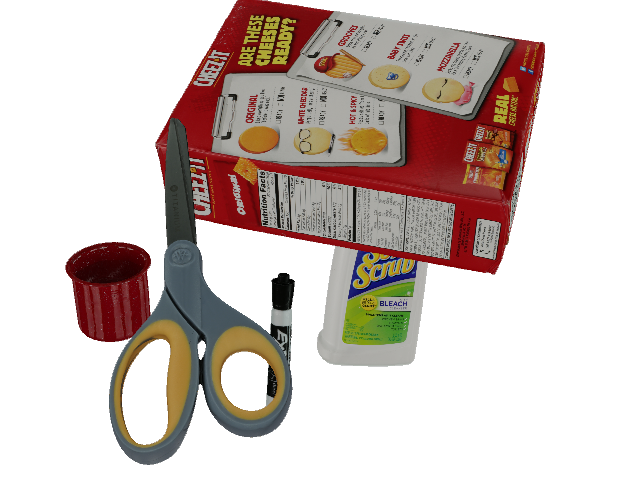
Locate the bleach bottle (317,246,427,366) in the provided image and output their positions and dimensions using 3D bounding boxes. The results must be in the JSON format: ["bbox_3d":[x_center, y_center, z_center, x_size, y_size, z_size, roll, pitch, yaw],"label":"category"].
[{"bbox_3d":[0.056,-0.004,1.041,0.102,0.251,0.068,2,18,-7],"label":"bleach bottle"}]

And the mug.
[{"bbox_3d":[-0.243,0.055,1.200,0.117,0.081,0.093,23,37,34],"label":"mug"}]

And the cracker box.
[{"bbox_3d":[0.025,-0.071,0.685,0.214,0.072,0.164,10,47,12],"label":"cracker box"}]

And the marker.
[{"bbox_3d":[-0.033,0.085,0.877,0.020,0.121,0.020,3,18,-1],"label":"marker"}]

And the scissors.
[{"bbox_3d":[-0.052,0.019,0.542,0.096,0.201,0.016,7,-33,6],"label":"scissors"}]
